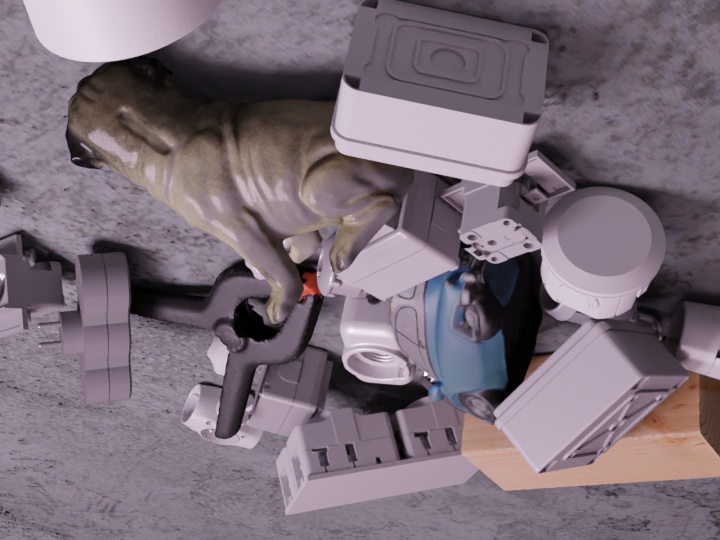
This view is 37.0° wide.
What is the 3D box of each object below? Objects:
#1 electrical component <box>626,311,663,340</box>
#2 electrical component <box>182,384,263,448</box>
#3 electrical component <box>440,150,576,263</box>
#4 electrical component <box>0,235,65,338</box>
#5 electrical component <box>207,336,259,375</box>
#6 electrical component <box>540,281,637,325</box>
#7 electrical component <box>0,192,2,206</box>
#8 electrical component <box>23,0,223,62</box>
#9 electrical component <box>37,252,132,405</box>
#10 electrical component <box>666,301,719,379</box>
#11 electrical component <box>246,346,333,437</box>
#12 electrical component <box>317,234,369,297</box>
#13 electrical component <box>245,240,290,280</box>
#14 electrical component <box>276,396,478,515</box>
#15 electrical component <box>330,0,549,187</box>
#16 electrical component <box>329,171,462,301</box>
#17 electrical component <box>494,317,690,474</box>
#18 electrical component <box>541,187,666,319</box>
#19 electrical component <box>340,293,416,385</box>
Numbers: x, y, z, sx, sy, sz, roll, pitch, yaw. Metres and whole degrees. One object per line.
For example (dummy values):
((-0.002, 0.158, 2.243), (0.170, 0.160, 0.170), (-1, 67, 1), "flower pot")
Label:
((0.211, 0.066, 0.841), (0.048, 0.062, 0.048), (8, 149, 5), "electrical component")
((-0.131, 0.145, 1.095), (0.077, 0.044, 0.079), (25, 146, -21), "electrical component")
((0.095, -0.042, 0.704), (0.042, 0.063, 0.081), (33, 142, -33), "electrical component")
((-0.287, 0.015, 0.911), (0.042, 0.081, 0.064), (-15, 167, 38), "electrical component")
((-0.104, 0.071, 0.970), (0.062, 0.043, 0.043), (-21, 136, 40), "electrical component")
((0.167, 0.017, 0.795), (0.055, 0.048, 0.066), (14, 149, -20), "electrical component")
((-0.311, -0.052, 0.828), (0.055, 0.055, 0.047), (-15, 143, 36), "electrical component")
((-0.125, -0.163, 0.542), (0.108, 0.108, 0.060), (2, 141, 15), "electrical component")
((-0.233, 0.051, 0.905), (0.074, 0.052, 0.138), (-5, 119, -20), "electrical component")
((0.261, 0.052, 0.812), (0.047, 0.055, 0.055), (13, 149, 4), "electrical component")
((-0.067, 0.115, 1.011), (0.061, 0.061, 0.096), (16, 148, -7), "electrical component")
((0.000, 0.000, 0.822), (0.062, 0.048, 0.048), (10, 149, -11), "electrical component")
((-0.063, -0.018, 0.822), (0.035, 0.035, 0.061), (22, 145, -17), "electrical component")
((0.023, 0.172, 1.016), (0.186, 0.060, 0.105), (-6, 153, -19), "electrical component")
((0.045, -0.100, 0.612), (0.113, 0.078, 0.057), (12, 146, -1), "electrical component")
((0.020, -0.025, 0.756), (0.061, 0.061, 0.096), (31, 144, -28), "electrical component")
((0.168, 0.090, 0.775), (0.108, 0.056, 0.109), (-48, 152, 20), "electrical component")
((0.160, -0.011, 0.719), (0.080, 0.080, 0.051), (7, 153, 7), "electrical component")
((0.018, 0.053, 0.886), (0.054, 0.059, 0.095), (4, 148, 13), "electrical component")
